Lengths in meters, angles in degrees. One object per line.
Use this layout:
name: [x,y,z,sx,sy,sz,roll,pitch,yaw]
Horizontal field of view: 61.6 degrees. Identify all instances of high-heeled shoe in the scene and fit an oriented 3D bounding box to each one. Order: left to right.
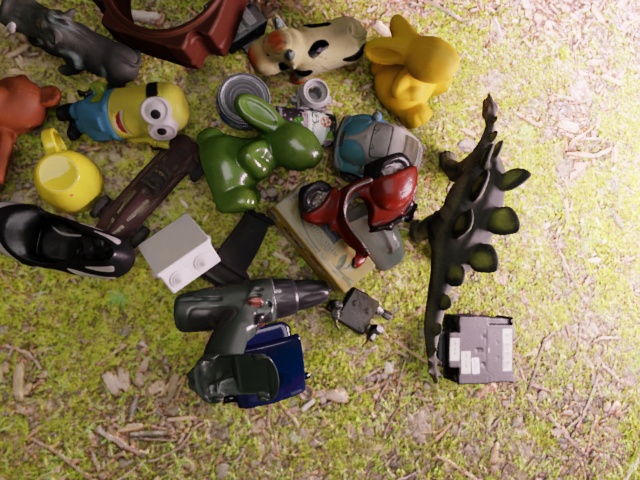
high-heeled shoe: [-0.374,-0.003,0.723,0.249,0.145,0.086,16,82,-13]

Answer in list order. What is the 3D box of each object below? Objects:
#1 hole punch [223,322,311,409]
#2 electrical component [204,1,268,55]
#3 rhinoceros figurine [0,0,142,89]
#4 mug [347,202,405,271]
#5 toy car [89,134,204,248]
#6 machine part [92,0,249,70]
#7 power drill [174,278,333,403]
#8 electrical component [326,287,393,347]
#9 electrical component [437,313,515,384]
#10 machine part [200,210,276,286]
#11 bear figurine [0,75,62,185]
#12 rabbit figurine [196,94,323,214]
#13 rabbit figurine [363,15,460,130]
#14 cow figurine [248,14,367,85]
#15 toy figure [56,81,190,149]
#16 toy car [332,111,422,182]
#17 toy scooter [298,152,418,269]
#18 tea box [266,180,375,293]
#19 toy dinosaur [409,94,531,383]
hole punch: [-0.080,0.192,0.810,0.142,0.092,0.115,-12,93,-17]
electrical component: [-0.123,-0.332,0.855,0.075,0.048,0.119,-35,93,-12]
rhinoceros figurine: [-0.353,-0.278,0.765,0.190,0.112,0.073,25,83,-19]
mug: [0.097,-0.004,0.858,0.081,0.110,0.107,-37,108,-17]
toy car: [-0.255,-0.077,0.805,0.089,0.053,0.202,42,77,-11]
machine part: [-0.213,-0.369,0.783,0.201,0.087,0.201,20,89,7]
power drill: [-0.092,0.121,0.738,0.232,0.207,0.085,-3,124,-2]
electrical component: [0.062,0.122,0.868,0.102,0.045,0.078,39,80,-8]
electrical component: [0.256,0.181,0.903,0.134,0.058,0.115,4,83,-12]
machine part: [-0.128,0.014,0.834,0.084,0.039,0.139,36,83,-4]
bear figurine: [-0.455,-0.151,0.724,0.120,0.132,0.195,27,87,23]
rabbit figurine: [-0.085,-0.131,0.798,0.170,0.121,0.159,-18,89,1]
rabbit figurine: [0.155,-0.278,0.853,0.122,0.173,0.162,-46,101,-8]
cow figurine: [-0.017,-0.298,0.836,0.195,0.127,0.085,-17,87,-16]
toy figure: [-0.280,-0.186,0.776,0.180,0.082,0.089,-1,65,10]
toy car: [0.106,-0.135,0.852,0.161,0.103,0.109,20,81,-29]
toy scooter: [0.068,-0.039,0.766,0.184,0.075,0.135,-22,92,-10]
tea box: [-0.002,-0.003,0.835,0.068,0.098,0.169,-41,97,-12]
toy dinosaur: [0.221,-0.017,0.837,0.105,0.198,0.471,17,81,-8]
